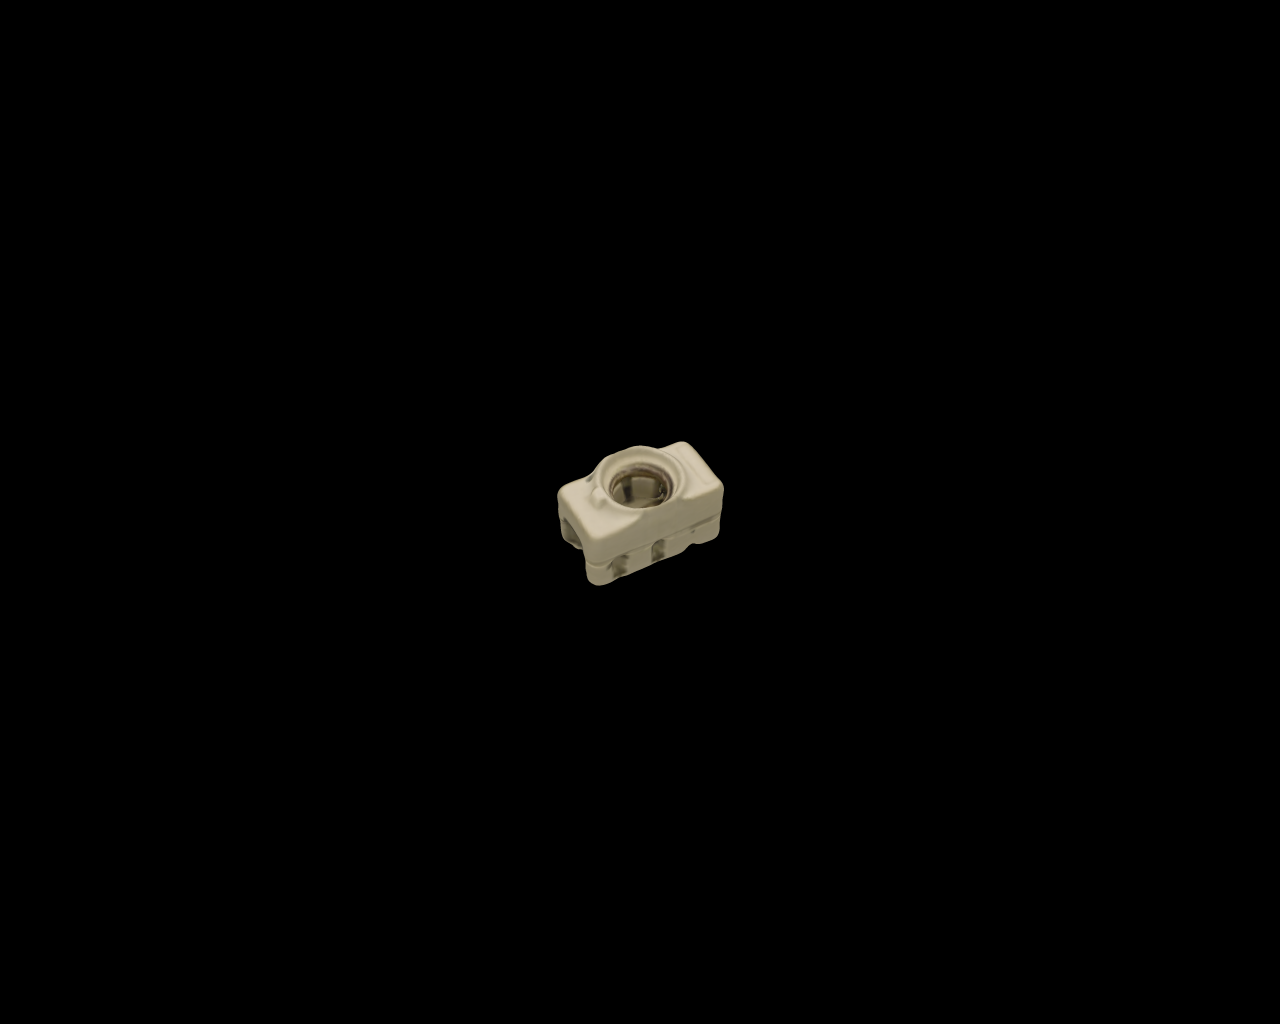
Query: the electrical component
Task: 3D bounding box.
[{"bbox_3d":[0.001,-0.003,0.650,0.090,0.050,0.055,-22,-38,-18],"label":"electrical component"}]
